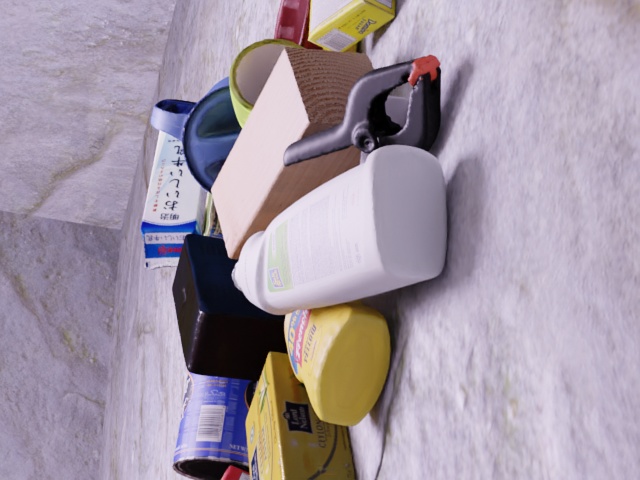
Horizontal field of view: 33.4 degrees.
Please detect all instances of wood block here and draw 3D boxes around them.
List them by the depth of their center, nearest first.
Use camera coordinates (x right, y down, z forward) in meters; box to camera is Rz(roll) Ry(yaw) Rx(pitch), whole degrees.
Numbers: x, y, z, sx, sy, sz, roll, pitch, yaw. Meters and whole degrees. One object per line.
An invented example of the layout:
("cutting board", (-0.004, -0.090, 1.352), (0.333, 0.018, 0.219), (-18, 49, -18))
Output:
("wood block", (-0.021, -0.076, 1.009), (0.206, 0.090, 0.091), (-56, 43, 46))

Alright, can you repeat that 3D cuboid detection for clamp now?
("clamp", (0.051, -0.072, 0.854), (0.172, 0.120, 0.039), (-45, -1, 44))

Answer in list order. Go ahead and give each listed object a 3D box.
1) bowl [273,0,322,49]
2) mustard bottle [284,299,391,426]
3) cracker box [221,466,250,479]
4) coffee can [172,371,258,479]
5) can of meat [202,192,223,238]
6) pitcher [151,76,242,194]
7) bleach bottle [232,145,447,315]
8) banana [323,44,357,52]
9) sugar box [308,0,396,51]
("bowl", (-0.009, -0.241, 1.202), (0.162, 0.055, 0.162), (-171, 90, -75))
("mustard bottle", (0.007, 0.085, 0.933), (0.192, 0.058, 0.096), (-135, 58, -73))
("cracker box", (-0.115, 0.360, 1.065), (0.213, 0.072, 0.164), (-64, -4, -51))
("coffee can", (-0.101, 0.187, 1.171), (0.103, 0.102, 0.140), (126, 154, -60))
("can of meat", (-0.103, -0.044, 1.379), (0.057, 0.083, 0.102), (160, 119, -75))
("pitcher", (-0.104, -0.139, 1.292), (0.149, 0.145, 0.243), (58, -175, -15))
("bleach bottle", (0.000, 0.003, 0.863), (0.251, 0.068, 0.102), (-18, 70, 56))
("banana", (0.026, -0.211, 1.089), (0.070, 0.037, 0.198), (138, 139, -68))
("sugar box", (0.034, -0.281, 1.047), (0.094, 0.048, 0.176), (-24, 53, 50))
